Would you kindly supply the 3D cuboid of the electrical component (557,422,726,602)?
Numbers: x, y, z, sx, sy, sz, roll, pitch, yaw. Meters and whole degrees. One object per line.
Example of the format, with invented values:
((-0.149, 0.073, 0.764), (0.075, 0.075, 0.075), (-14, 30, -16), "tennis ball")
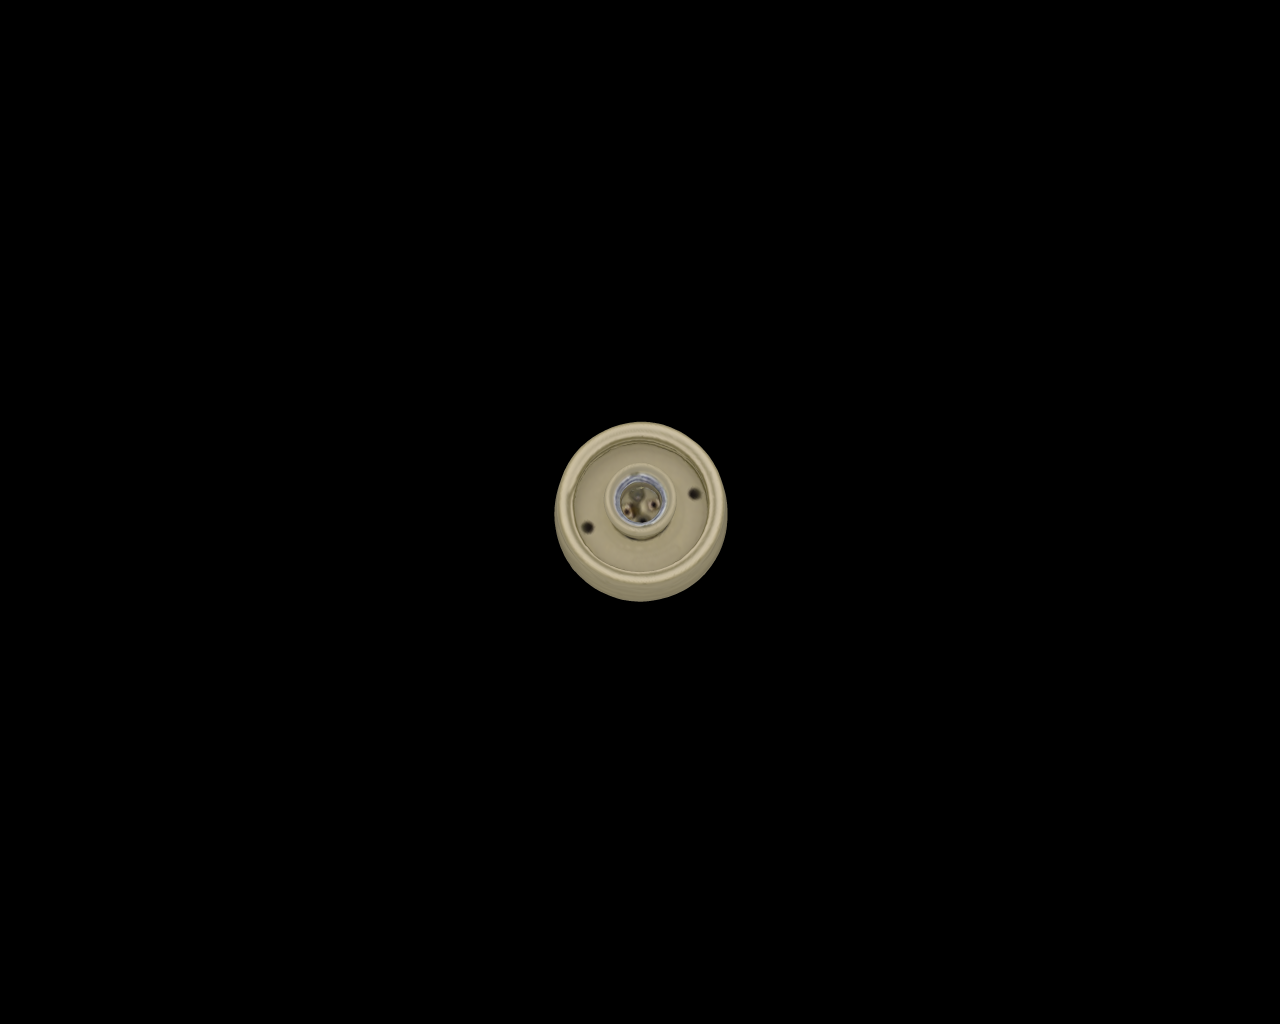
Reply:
((0.001, -0.003, 0.650), (0.108, 0.108, 0.060), (0, -12, 0), "electrical component")
